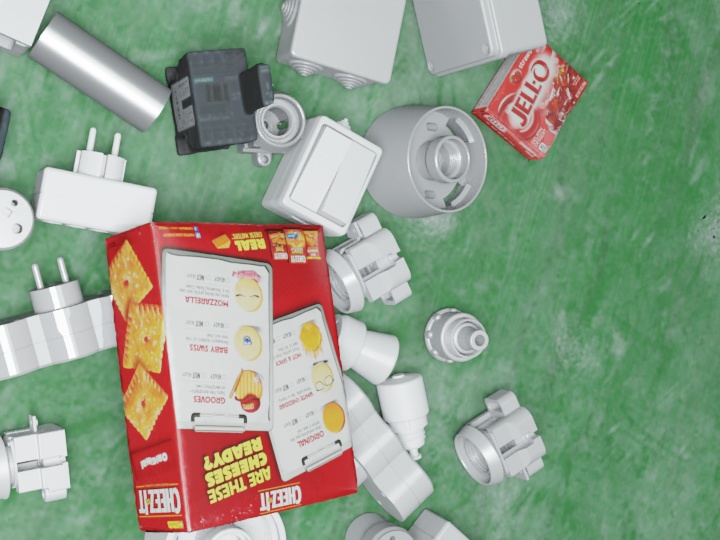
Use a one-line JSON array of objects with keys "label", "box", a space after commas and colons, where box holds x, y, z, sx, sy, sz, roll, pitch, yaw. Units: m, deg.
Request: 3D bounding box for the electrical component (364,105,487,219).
[{"label": "electrical component", "box": [0.058, -0.094, 0.923, 0.099, 0.064, 0.099, -2, 93, -37]}]

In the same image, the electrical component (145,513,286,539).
[{"label": "electrical component", "box": [-0.110, 0.216, 0.848, 0.108, 0.060, 0.108, -1, 92, -23]}]

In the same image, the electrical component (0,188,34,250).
[{"label": "electrical component", "box": [-0.261, -0.036, 0.779, 0.045, 0.055, 0.045, 0, 91, -24]}]

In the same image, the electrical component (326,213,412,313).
[{"label": "electrical component", "box": [0.000, 0.000, 0.892, 0.057, 0.058, 0.078, -30, 103, -22]}]

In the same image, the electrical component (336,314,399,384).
[{"label": "electrical component", "box": [-0.002, 0.066, 0.899, 0.055, 0.045, 0.045, 25, 82, -21]}]

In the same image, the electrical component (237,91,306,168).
[{"label": "electrical component", "box": [-0.072, -0.117, 0.858, 0.048, 0.055, 0.066, -1, 92, -23]}]

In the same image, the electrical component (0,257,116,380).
[{"label": "electrical component", "box": [-0.223, 0.028, 0.799, 0.138, 0.052, 0.073, -16, 98, -22]}]

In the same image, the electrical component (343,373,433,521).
[{"label": "electrical component", "box": [-0.006, 0.159, 0.896, 0.074, 0.052, 0.138, -41, 107, -17]}]

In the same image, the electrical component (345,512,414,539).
[{"label": "electrical component", "box": [0.018, 0.233, 0.907, 0.045, 0.055, 0.045, -1, 92, -23]}]

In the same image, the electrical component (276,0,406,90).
[{"label": "electrical component", "box": [-0.016, -0.203, 0.883, 0.100, 0.048, 0.099, 12, 87, -23]}]

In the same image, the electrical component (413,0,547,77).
[{"label": "electrical component", "box": [0.095, -0.226, 0.898, 0.056, 0.109, 0.108, -17, 98, -24]}]

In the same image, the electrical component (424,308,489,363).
[{"label": "electrical component", "box": [0.088, 0.058, 0.928, 0.048, 0.062, 0.048, -1, 92, -23]}]

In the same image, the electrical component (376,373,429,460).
[{"label": "electrical component", "box": [0.039, 0.124, 0.921, 0.040, 0.040, 0.078, -14, 97, -22]}]

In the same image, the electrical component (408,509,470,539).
[{"label": "electrical component", "box": [0.071, 0.266, 0.935, 0.083, 0.047, 0.075, 44, 76, -19]}]

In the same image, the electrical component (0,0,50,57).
[{"label": "electrical component", "box": [-0.291, -0.224, 0.757, 0.150, 0.062, 0.089, 22, 83, -22]}]

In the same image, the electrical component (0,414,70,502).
[{"label": "electrical component", "box": [-0.249, 0.142, 0.796, 0.055, 0.048, 0.066, -7, 94, -31]}]

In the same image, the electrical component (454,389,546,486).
[{"label": "electrical component", "box": [0.121, 0.154, 0.949, 0.057, 0.058, 0.078, -28, 102, -23]}]

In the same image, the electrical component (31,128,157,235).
[{"label": "electrical component", "box": [-0.198, -0.068, 0.810, 0.083, 0.047, 0.075, 10, 88, -23]}]

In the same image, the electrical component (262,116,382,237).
[{"label": "electrical component", "box": [-0.027, -0.081, 0.875, 0.062, 0.061, 0.096, 28, 81, -22]}]
